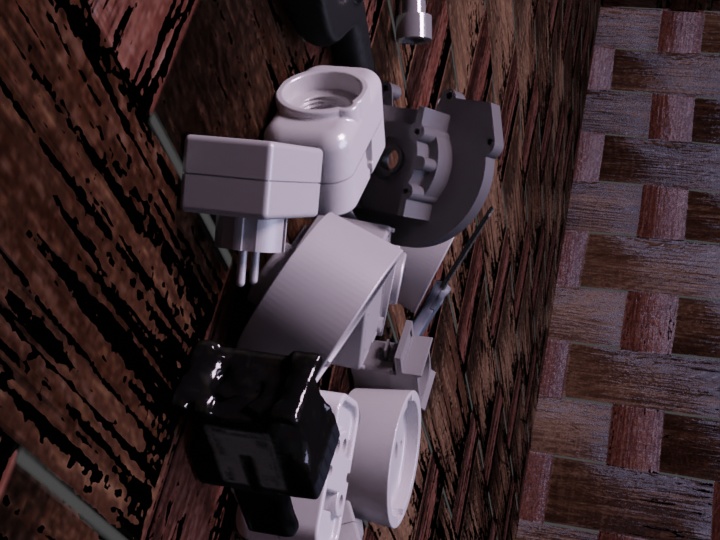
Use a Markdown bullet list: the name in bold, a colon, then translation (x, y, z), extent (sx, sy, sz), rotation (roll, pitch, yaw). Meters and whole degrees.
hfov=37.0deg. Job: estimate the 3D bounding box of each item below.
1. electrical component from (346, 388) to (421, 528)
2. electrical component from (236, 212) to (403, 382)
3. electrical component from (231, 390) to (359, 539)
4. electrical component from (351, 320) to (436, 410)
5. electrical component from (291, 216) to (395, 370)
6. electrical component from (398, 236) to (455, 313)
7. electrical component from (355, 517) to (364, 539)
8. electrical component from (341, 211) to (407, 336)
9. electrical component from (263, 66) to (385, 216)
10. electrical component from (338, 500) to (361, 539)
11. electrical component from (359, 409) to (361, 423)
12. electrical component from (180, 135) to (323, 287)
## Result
- **electrical component**: translation (0.007, 0.145, 0.850), extent (0.108, 0.060, 0.108), rotation (7, 90, -75)
- **electrical component**: translation (-0.030, 0.017, 0.622), extent (0.108, 0.060, 0.108), rotation (-56, 177, -4)
- **electrical component**: translation (-0.041, 0.121, 0.662), extent (0.053, 0.059, 0.095), rotation (51, 47, -69)
- **electrical component**: translation (0.027, 0.082, 0.891), extent (0.081, 0.064, 0.042), rotation (82, 20, -44)
- **electrical component**: translation (-0.017, 0.019, 0.716), extent (0.061, 0.061, 0.096), rotation (-62, 161, -61)
- **electrical component**: translation (0.044, -0.025, 0.896), extent (0.108, 0.060, 0.108), rotation (-62, 176, -7)
- **electrical component**: translation (-0.022, 0.215, 0.808), extent (0.043, 0.043, 0.062), rotation (24, 74, -75)
- **electrical component**: translation (0.000, 0.000, 0.804), extent (0.099, 0.064, 0.099), rotation (11, 90, -88)
- **electrical component**: translation (-0.021, -0.084, 0.661), extent (0.095, 0.054, 0.059), rotation (-66, 157, -49)
- **electrical component**: translation (-0.036, 0.173, 0.708), extent (0.076, 0.066, 0.047), rotation (-111, -169, -50)
- **electrical component**: translation (-0.022, 0.115, 0.771), extent (0.065, 0.044, 0.044), rotation (-57, 150, -69)
- **electrical component**: translation (-0.056, -0.029, 0.563), extent (0.083, 0.047, 0.075), rotation (-14, 110, -74)
